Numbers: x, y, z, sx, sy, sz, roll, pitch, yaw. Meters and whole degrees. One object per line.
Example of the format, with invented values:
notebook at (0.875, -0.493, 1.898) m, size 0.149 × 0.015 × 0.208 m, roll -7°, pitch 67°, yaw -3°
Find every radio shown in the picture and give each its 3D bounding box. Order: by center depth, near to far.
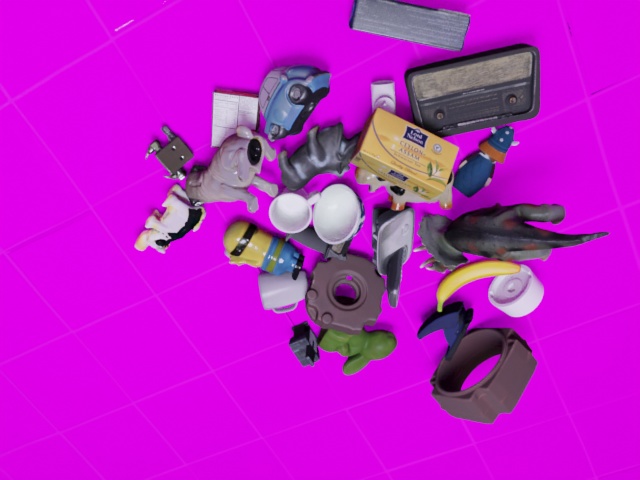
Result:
radio at (0.278, -0.268, 0.983) m, size 0.230 × 0.073 × 0.131 m, roll -10°, pitch 114°, yaw 9°

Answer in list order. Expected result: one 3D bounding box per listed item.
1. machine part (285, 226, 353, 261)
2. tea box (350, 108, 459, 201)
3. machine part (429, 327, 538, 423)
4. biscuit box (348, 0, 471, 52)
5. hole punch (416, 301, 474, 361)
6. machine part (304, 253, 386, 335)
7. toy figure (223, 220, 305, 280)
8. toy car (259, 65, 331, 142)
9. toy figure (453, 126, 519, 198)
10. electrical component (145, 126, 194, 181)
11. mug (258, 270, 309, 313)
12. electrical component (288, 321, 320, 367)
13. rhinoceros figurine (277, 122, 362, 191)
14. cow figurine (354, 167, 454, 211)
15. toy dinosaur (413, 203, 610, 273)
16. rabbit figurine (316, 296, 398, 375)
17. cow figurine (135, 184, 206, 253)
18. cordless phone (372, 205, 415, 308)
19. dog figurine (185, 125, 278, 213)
machine part at (-0.002, -0.003, 1.134) m, size 0.139 × 0.084 × 0.039 m, roll 19°, pitch 140°, yaw 3°
tea box at (0.152, -0.153, 0.969) m, size 0.170 × 0.068 × 0.098 m, roll 23°, pitch 75°, yaw -8°
machine part at (0.348, 0.285, 1.164) m, size 0.087 × 0.201 × 0.201 m, roll 45°, pitch 65°, yaw -13°
biscuit box at (0.154, -0.380, 0.941) m, size 0.203 × 0.059 × 0.062 m, roll 11°, pitch 110°, yaw -3°
hole punch at (0.278, 0.186, 1.181) m, size 0.092 × 0.142 × 0.115 m, roll 32°, pitch 104°, yaw 15°
machine part at (0.055, 0.112, 1.137) m, size 0.179 × 0.179 × 0.056 m, roll 12°, pitch 159°, yaw -3°
toy figure at (-0.118, 0.019, 1.144) m, size 0.180 × 0.082 × 0.089 m, roll 20°, pitch 104°, yaw -2°
toy car at (-0.059, -0.266, 0.997) m, size 0.103 × 0.109 × 0.161 m, roll 44°, pitch 124°, yaw 7°
toy figure at (0.321, -0.155, 1.047) m, size 0.064 × 0.058 × 0.154 m, roll 30°, pitch 109°, yaw -18°
electrical component at (-0.302, -0.168, 1.083) m, size 0.102 × 0.045 × 0.078 m, roll 45°, pitch 82°, yaw -20°
mug at (-0.075, 0.115, 1.190) m, size 0.107 × 0.081 × 0.109 m, roll -12°, pitch 118°, yaw 1°
electrical component at (-0.034, 0.249, 1.230) m, size 0.048 × 0.119 × 0.074 m, roll -25°, pitch 115°, yaw 14°
rhinoceros figurine at (0.006, -0.164, 1.036) m, size 0.190 × 0.073 × 0.112 m, roll -29°, pitch 98°, yaw 2°
cow figurine at (0.165, -0.127, 1.053) m, size 0.195 × 0.085 × 0.127 m, roll 1°, pitch 115°, yaw 0°
toy dinosaur at (0.308, -0.009, 0.990) m, size 0.192 × 0.405 × 0.131 m, roll -10°, pitch 87°, yaw -13°
rabbit figurine at (0.084, 0.233, 1.214) m, size 0.170 × 0.121 × 0.159 m, roll 19°, pitch 122°, yaw -3°
cow figurine at (-0.318, -0.028, 1.140) m, size 0.098 × 0.068 × 0.167 m, roll 35°, pitch 114°, yaw -20°
cordless phone at (0.144, 0.030, 1.068) m, size 0.089 × 0.184 × 0.146 m, roll 3°, pitch 129°, yaw 7°
dog figurine at (-0.193, -0.141, 1.035) m, size 0.191 × 0.121 × 0.172 m, roll 10°, pitch 112°, yaw 26°
